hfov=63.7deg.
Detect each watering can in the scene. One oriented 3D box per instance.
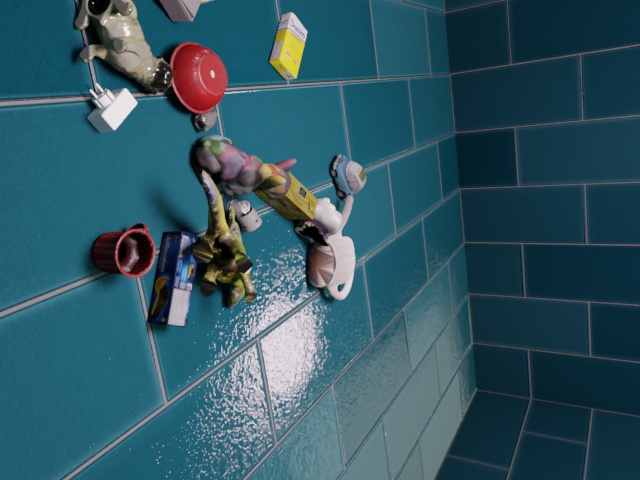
[{"bbox_3d":[0.048,0.025,1.671,0.225,0.104,0.348,-1,91,-58],"label":"watering can"}]

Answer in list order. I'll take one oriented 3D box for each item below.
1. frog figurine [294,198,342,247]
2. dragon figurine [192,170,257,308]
[{"bbox_3d":[0.005,-0.079,1.578,0.120,0.138,0.163,79,30,-49],"label":"frog figurine"},{"bbox_3d":[-0.221,-0.002,1.201,0.247,0.122,0.403,-109,-166,-65],"label":"dragon figurine"}]
